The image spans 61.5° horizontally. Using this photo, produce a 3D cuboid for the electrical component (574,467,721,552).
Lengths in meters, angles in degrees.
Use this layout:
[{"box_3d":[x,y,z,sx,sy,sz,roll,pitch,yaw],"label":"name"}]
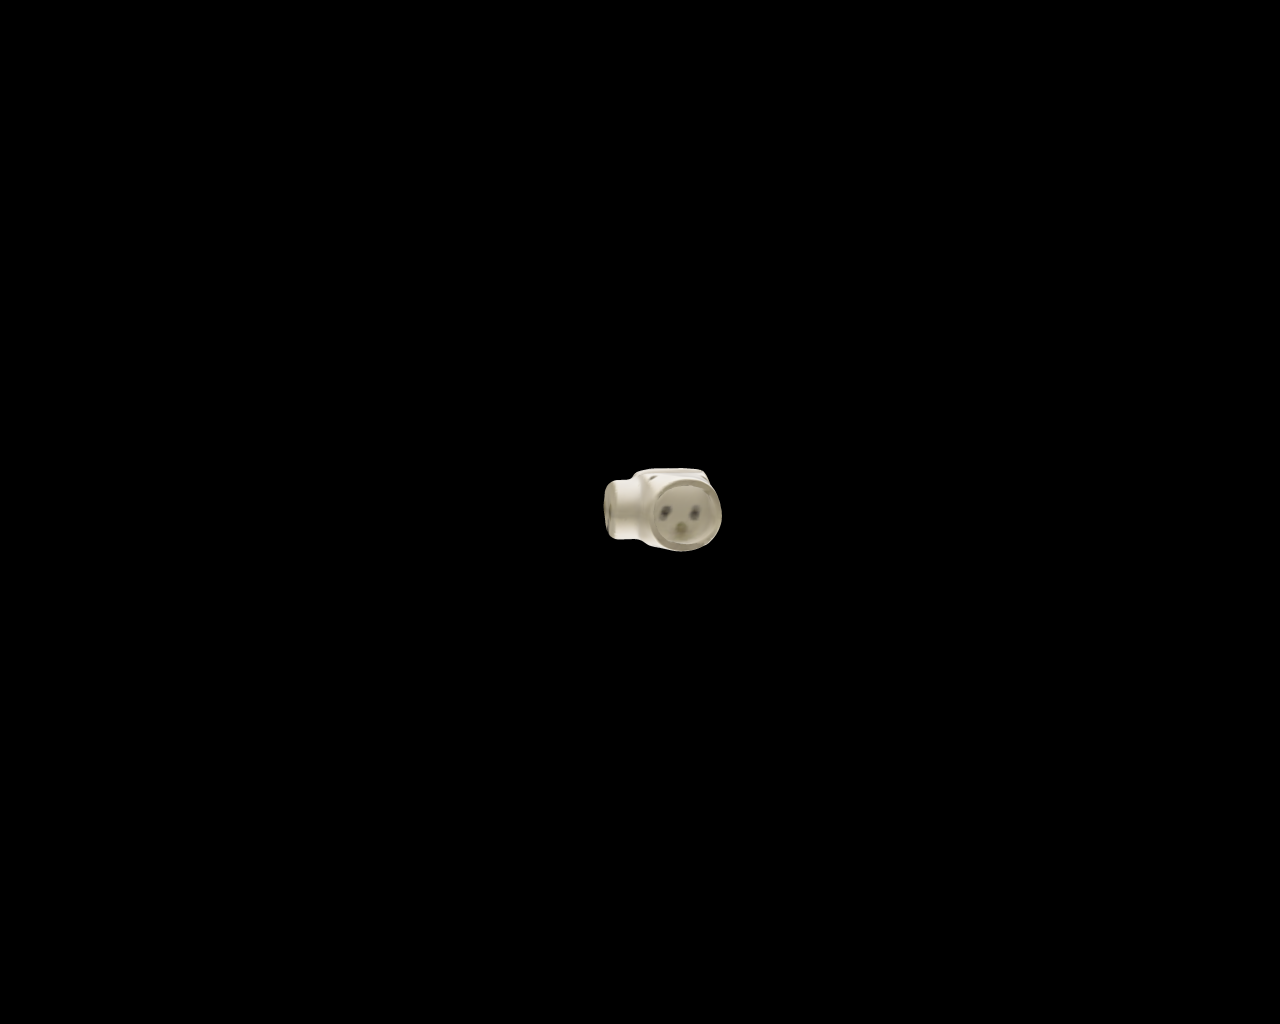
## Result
[{"box_3d":[0.001,-0.003,0.650,0.079,0.043,0.077,-1,7,-11],"label":"electrical component"}]
